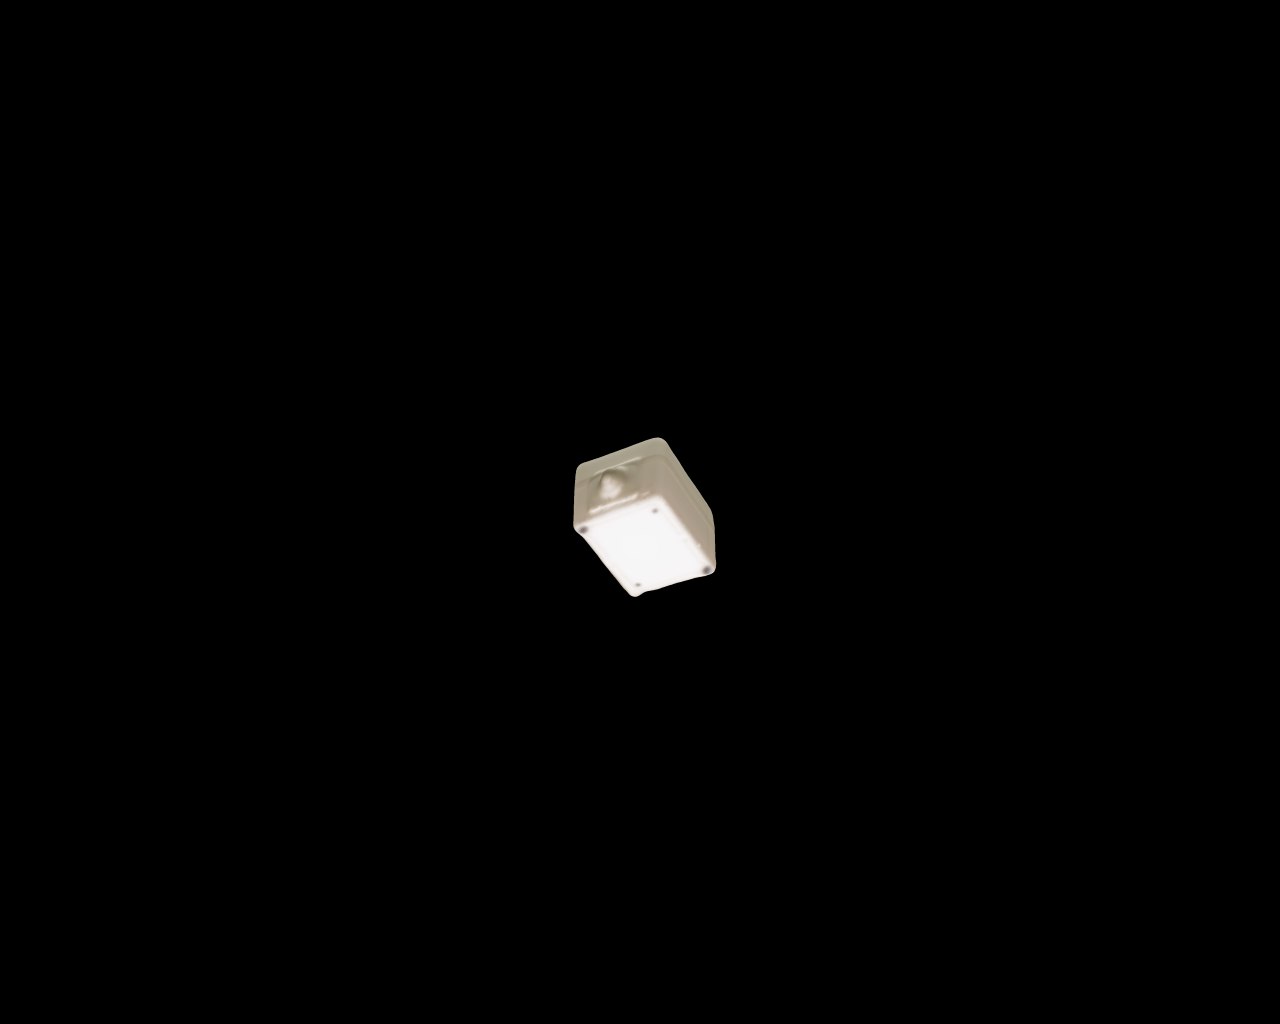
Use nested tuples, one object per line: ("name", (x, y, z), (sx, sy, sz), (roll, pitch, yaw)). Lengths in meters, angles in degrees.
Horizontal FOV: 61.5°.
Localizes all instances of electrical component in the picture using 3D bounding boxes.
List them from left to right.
("electrical component", (0.001, -0.003, 0.650), (0.061, 0.061, 0.096), (-19, -46, 19))
